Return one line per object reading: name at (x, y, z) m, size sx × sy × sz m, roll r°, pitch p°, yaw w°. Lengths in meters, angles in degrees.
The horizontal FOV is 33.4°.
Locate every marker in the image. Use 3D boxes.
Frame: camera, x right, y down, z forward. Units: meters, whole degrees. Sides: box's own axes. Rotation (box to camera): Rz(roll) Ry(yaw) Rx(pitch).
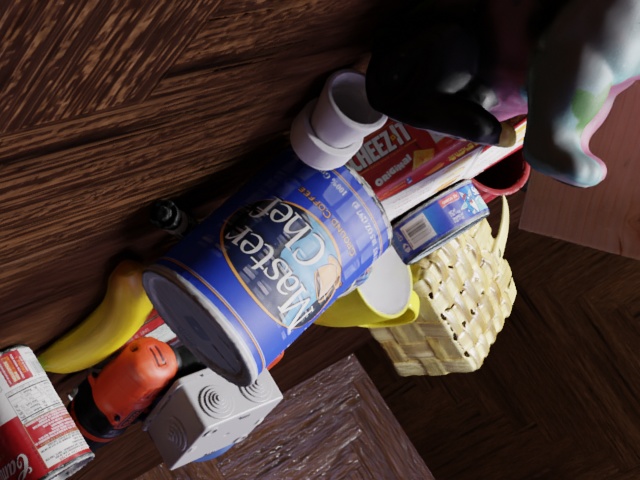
marker at (-0.095, -0.010, 0.734) m, size 0.020 × 0.020 × 0.121 m, roll -33°, pitch 171°, yaw 0°

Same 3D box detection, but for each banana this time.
banana at (-0.167, 0.064, 0.824) m, size 0.069 × 0.037 × 0.198 m, roll -24°, pitch 168°, yaw -47°

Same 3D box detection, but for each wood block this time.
wood block at (0.206, -0.101, 0.701) m, size 0.090 × 0.091 × 0.206 m, roll -17°, pitch 120°, yaw -60°

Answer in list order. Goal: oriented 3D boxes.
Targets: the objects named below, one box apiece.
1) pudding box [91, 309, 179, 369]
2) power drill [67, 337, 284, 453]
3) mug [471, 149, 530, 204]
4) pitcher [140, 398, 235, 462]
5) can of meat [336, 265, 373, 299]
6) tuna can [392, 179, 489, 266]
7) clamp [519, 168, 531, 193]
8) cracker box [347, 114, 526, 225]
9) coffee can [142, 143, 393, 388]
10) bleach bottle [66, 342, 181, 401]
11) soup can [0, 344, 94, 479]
pudding box at (-0.155, 0.078, 0.941) m, size 0.090 × 0.039 × 0.113 m, roll -30°, pitch 168°, yaw 1°
power drill at (-0.136, 0.130, 0.956) m, size 0.187 × 0.057 × 0.185 m, roll -17°, pitch 161°, yaw -47°
mug at (0.140, -0.079, 1.005) m, size 0.082 × 0.093 × 0.117 m, roll -37°, pitch -156°, yaw 54°
pitcher at (-0.153, 0.181, 1.270) m, size 0.149 × 0.145 × 0.243 m, roll -43°, pitch 171°, yaw -21°
can of meat at (-0.005, 0.001, 0.848) m, size 0.057 × 0.102 × 0.084 m, roll -34°, pitch 173°, yaw 12°
tuna can at (0.099, -0.014, 0.895) m, size 0.086 × 0.034 × 0.086 m, roll -31°, pitch 173°, yaw -5°
clamp at (0.261, -0.133, 0.976) m, size 0.210 × 0.036 × 0.164 m, roll -30°, pitch -151°, yaw 55°
cracker box at (0.093, -0.084, 0.833) m, size 0.164 × 0.072 × 0.213 m, roll -32°, pitch 172°, yaw 4°
coffee can at (-0.035, 0.015, 0.720) m, size 0.140 × 0.103 × 0.103 m, roll -43°, pitch 175°, yaw -22°
bleach bottle at (-0.139, 0.108, 1.088) m, size 0.250 × 0.068 × 0.103 m, roll -28°, pitch 169°, yaw -18°
soup can at (-0.226, 0.138, 0.808) m, size 0.068 × 0.102 × 0.068 m, roll -32°, pitch 171°, yaw -6°
